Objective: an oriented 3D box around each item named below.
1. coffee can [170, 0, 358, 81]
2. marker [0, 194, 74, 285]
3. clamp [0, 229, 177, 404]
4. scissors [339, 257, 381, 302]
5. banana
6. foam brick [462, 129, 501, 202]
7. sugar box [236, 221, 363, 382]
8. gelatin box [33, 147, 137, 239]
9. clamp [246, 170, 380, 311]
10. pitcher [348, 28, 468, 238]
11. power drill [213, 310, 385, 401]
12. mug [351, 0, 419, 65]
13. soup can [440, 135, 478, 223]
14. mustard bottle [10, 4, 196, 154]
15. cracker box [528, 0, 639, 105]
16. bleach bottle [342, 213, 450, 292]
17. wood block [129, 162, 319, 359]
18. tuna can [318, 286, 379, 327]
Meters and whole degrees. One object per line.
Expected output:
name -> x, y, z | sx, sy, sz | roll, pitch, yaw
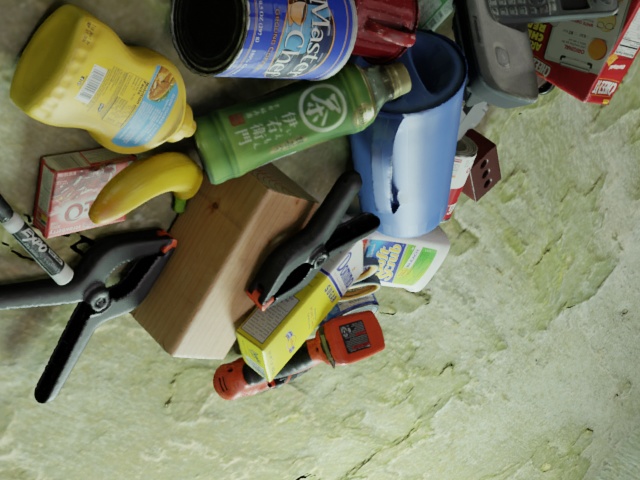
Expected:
coffee can -> -0.049, -0.197, 0.964 | 0.140, 0.103, 0.103 | -7, 129, -46
marker -> -0.264, -0.002, 0.964 | 0.020, 0.020, 0.121 | -43, 134, -10
clamp -> -0.234, 0.051, 1.058 | 0.209, 0.036, 0.164 | -43, 141, -15
scissors -> -0.010, 0.059, 1.292 | 0.201, 0.016, 0.096 | -8, 149, -26
banana -> -0.153, -0.050, 1.006 | 0.197, 0.037, 0.070 | -11, 121, -72
foam brick -> 0.202, -0.100, 1.414 | 0.053, 0.051, 0.078 | -42, 147, -12
sugar box -> -0.019, 0.067, 1.190 | 0.176, 0.048, 0.093 | -47, 159, -20
gelatin box -> -0.216, -0.045, 0.987 | 0.089, 0.030, 0.073 | -15, 134, -42
clamp -> -0.007, 0.001, 1.108 | 0.171, 0.039, 0.120 | -41, 147, -15
pitcher -> 0.091, -0.104, 1.202 | 0.149, 0.145, 0.243 | -27, 145, -15
power drill -> -0.015, 0.143, 1.317 | 0.188, 0.057, 0.184 | -26, 173, 34
mug -> 0.044, -0.218, 1.047 | 0.081, 0.117, 0.093 | 1, 122, -45
soup can -> 0.152, -0.082, 1.355 | 0.068, 0.069, 0.102 | -14, 134, -42
mustard bottle -> -0.172, -0.126, 0.931 | 0.096, 0.058, 0.191 | -58, 146, 6
cracker box -> 0.316, -0.290, 1.251 | 0.071, 0.164, 0.214 | -2, 124, -47
bleach bottle -> 0.056, 0.014, 1.348 | 0.250, 0.068, 0.103 | 3, 128, -47
wood block -> -0.105, 0.017, 1.129 | 0.090, 0.091, 0.206 | 12, 114, -54
tuna can -> 0.034, 0.090, 1.392 | 0.086, 0.034, 0.086 | -22, 161, -8
